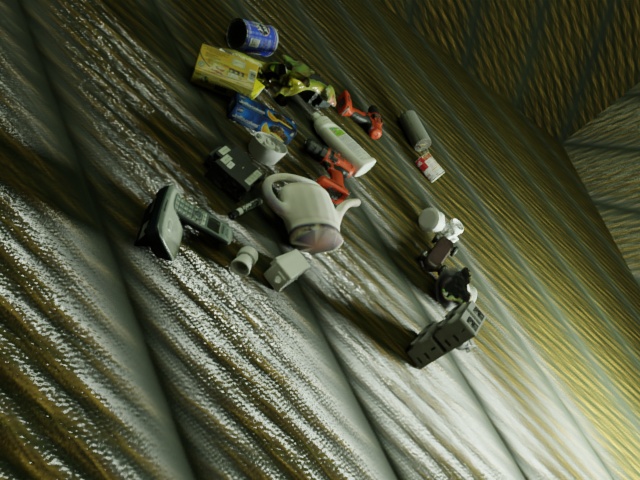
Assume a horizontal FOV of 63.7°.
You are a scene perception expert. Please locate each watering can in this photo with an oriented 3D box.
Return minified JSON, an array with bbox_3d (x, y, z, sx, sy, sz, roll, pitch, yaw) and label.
[{"bbox_3d":[0.004,-0.067,1.329,0.346,0.229,0.102,12,-42,-38],"label":"watering can"}]

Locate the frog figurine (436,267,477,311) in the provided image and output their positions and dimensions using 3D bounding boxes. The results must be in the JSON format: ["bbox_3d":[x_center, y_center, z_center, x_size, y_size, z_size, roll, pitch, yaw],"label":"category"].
[{"bbox_3d":[0.403,0.154,1.526,0.122,0.139,0.157,-20,-18,6],"label":"frog figurine"}]

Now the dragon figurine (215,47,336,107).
[{"bbox_3d":[-0.125,-0.547,1.674,0.410,0.120,0.248,31,31,-2],"label":"dragon figurine"}]
